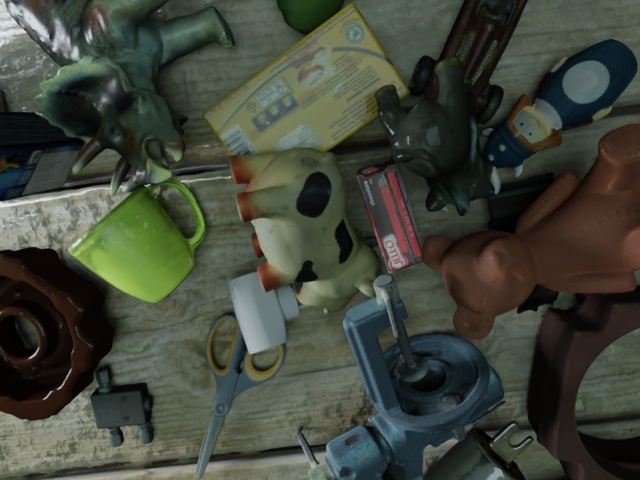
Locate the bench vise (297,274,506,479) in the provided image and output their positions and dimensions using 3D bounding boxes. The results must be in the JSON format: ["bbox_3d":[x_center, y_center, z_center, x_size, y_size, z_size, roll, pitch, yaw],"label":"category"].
[{"bbox_3d":[0.070,0.144,0.523,0.224,0.129,0.240,-21,118,-2],"label":"bench vise"}]

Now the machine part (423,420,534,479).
[{"bbox_3d":[0.135,0.288,0.581,0.079,0.079,0.243,41,98,-6],"label":"machine part"}]

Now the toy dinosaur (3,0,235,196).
[{"bbox_3d":[-0.220,-0.227,0.480,0.192,0.131,0.404,-33,92,7],"label":"toy dinosaur"}]

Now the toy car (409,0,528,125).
[{"bbox_3d":[0.155,-0.202,0.500,0.089,0.053,0.202,23,100,-6],"label":"toy car"}]

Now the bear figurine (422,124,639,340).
[{"bbox_3d":[0.194,0.003,0.468,0.196,0.131,0.120,-19,70,3],"label":"bear figurine"}]

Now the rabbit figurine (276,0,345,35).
[{"bbox_3d":[-0.024,-0.275,0.472,0.159,0.121,0.170,-36,125,-4],"label":"rabbit figurine"}]

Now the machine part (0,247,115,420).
[{"bbox_3d":[-0.305,0.096,0.562,0.179,0.056,0.179,2,101,9],"label":"machine part"}]

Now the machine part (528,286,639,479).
[{"bbox_3d":[0.327,0.149,0.544,0.201,0.087,0.201,4,100,1],"label":"machine part"}]

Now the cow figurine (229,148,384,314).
[{"bbox_3d":[-0.001,-0.002,0.500,0.127,0.085,0.194,-13,136,0],"label":"cow figurine"}]

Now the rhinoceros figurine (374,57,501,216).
[{"bbox_3d":[0.112,-0.077,0.461,0.073,0.190,0.112,-21,77,21],"label":"rhinoceros figurine"}]

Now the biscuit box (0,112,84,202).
[{"bbox_3d":[-0.287,-0.071,0.461,0.063,0.203,0.059,31,102,-3],"label":"biscuit box"}]

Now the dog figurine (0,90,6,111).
[{"bbox_3d":[-0.377,-0.095,0.467,0.121,0.190,0.172,3,99,1],"label":"dog figurine"}]

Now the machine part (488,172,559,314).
[{"bbox_3d":[0.213,0.005,0.545,0.084,0.039,0.138,-10,99,-1],"label":"machine part"}]

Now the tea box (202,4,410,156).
[{"bbox_3d":[-0.012,-0.128,0.510,0.170,0.068,0.098,-32,99,7],"label":"tea box"}]

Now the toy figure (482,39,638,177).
[{"bbox_3d":[0.221,-0.125,0.511,0.154,0.057,0.064,-39,52,8],"label":"toy figure"}]

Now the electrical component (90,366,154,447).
[{"bbox_3d":[-0.220,0.185,0.600,0.063,0.021,0.094,-8,99,3],"label":"electrical component"}]
